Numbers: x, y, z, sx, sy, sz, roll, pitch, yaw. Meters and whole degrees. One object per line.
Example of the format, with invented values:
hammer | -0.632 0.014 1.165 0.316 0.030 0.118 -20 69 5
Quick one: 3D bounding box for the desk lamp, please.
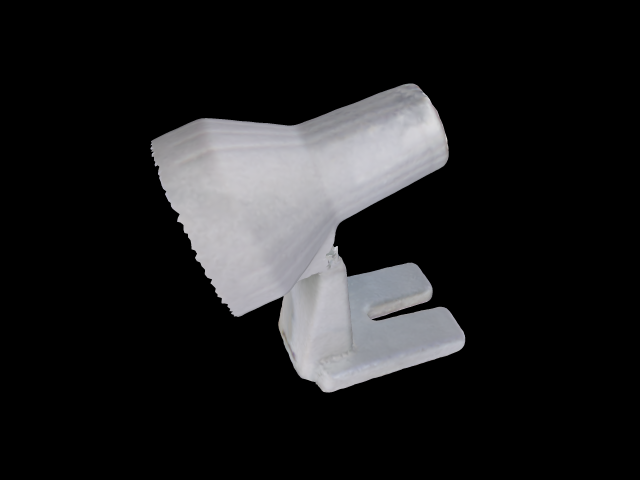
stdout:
desk lamp | 0.004 0.001 0.400 0.203 0.214 0.117 -14 43 -15
